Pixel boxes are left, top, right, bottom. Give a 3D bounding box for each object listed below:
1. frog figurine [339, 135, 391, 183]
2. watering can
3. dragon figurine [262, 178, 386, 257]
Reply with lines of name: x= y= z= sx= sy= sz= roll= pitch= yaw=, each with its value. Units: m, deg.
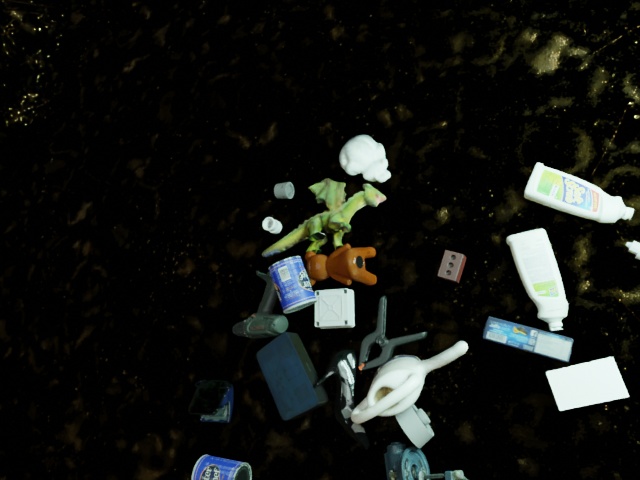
frog figurine: x=0.138 y=-0.238 z=1.569 sx=0.138 sy=0.120 sz=0.163 roll=-25 pitch=53 yaw=-4
watering can: x=0.225 y=0.347 z=1.297 sx=0.346 sy=0.224 sz=0.104 roll=-37 pitch=83 yaw=9
dragon figurine: x=0.005 y=-0.081 z=1.610 sx=0.409 sy=0.120 sz=0.248 roll=-9 pitch=54 yaw=20
